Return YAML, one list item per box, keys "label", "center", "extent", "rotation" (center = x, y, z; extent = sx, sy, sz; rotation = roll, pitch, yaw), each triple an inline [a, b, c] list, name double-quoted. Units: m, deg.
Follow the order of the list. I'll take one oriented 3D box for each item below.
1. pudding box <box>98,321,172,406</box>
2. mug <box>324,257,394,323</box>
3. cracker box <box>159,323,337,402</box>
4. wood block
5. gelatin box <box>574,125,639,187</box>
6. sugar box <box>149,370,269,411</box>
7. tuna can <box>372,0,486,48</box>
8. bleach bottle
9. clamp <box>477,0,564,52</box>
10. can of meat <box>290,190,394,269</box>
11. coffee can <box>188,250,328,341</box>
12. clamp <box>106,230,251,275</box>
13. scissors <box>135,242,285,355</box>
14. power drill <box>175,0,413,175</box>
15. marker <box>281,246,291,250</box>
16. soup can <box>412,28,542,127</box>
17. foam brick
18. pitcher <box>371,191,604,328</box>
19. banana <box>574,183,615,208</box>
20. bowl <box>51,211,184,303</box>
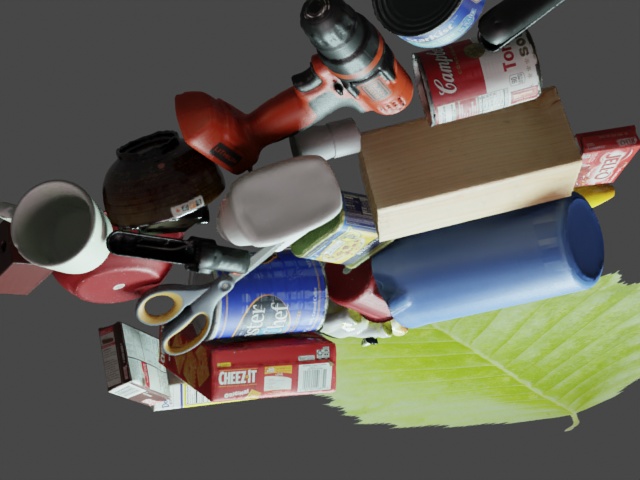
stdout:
- label: "pudding box"
  center: [-0.245, 0.166, 1.421]
  extent: [0.039, 0.090, 0.113]
  rotation: [-21, 155, 13]
- label: "mug"
  center: [0.064, 0.055, 1.319]
  extent: [0.081, 0.117, 0.093]
  rotation: [25, 101, -48]
- label: "cracker box"
  center: [-0.097, 0.141, 1.351]
  extent: [0.164, 0.072, 0.214]
  rotation: [-1, -172, -25]
- label: "wood block"
  center: [0.148, -0.076, 1.091]
  extent: [0.206, 0.091, 0.090]
  rotation: [-14, 158, -1]
- label: "gelatin box"
  center: [0.315, -0.093, 1.218]
  extent: [0.073, 0.030, 0.089]
  rotation: [-8, 156, -13]
- label: "sugar box"
  center: [-0.171, 0.212, 1.572]
  extent: [0.176, 0.048, 0.093]
  rotation: [-6, -169, -20]
- label: "tuna can"
  center: [0.083, -0.190, 0.806]
  extent: [0.086, 0.086, 0.033]
  rotation: [-28, 155, 30]
- label: "bleach bottle"
  center: [-0.060, -0.027, 1.048]
  extent: [0.102, 0.068, 0.251]
  rotation: [-21, -179, -17]
- label: "clamp"
  center: [0.202, -0.210, 0.811]
  extent: [0.210, 0.036, 0.164]
  rotation: [-36, -177, 18]
- label: "can of meat"
  center: [0.024, -0.013, 1.208]
  extent: [0.083, 0.057, 0.102]
  rotation: [9, 148, -38]
- label: "coffee can"
  center: [-0.074, 0.064, 1.268]
  extent: [0.140, 0.103, 0.103]
  rotation: [-2, 154, -24]
- label: "clamp"
  center: [-0.115, 0.016, 1.064]
  extent: [0.120, 0.039, 0.171]
  rotation: [14, -176, 35]
- label: "scissors"
  center: [-0.124, 0.044, 1.164]
  extent: [0.096, 0.016, 0.202]
  rotation: [30, 110, -23]
- label: "power drill"
  center: [-0.027, -0.129, 0.916]
  extent: [0.188, 0.057, 0.184]
  rotation: [-21, 156, 18]
- label: "marker"
  center: [-0.008, 0.002, 1.269]
  extent: [0.120, 0.020, 0.020]
  rotation: [-1, 153, -27]
- label: "soup can"
  center: [0.140, -0.147, 0.954]
  extent: [0.102, 0.068, 0.068]
  rotation: [-15, 157, 2]
- label: "foam brick"
  center: [-0.312, 0.018, 1.099]
  extent: [0.051, 0.053, 0.078]
  rotation: [8, 148, -40]
- label: "pitcher"
  center: [0.194, 0.014, 1.212]
  extent: [0.243, 0.149, 0.144]
  rotation: [-13, 155, 38]
- label: "banana"
  center: [0.265, -0.034, 1.322]
  extent: [0.198, 0.037, 0.069]
  rotation: [-21, 175, 19]
- label: "bowl"
  center: [-0.224, 0.027, 1.164]
  extent: [0.162, 0.055, 0.162]
  rotation: [-11, 157, -5]
